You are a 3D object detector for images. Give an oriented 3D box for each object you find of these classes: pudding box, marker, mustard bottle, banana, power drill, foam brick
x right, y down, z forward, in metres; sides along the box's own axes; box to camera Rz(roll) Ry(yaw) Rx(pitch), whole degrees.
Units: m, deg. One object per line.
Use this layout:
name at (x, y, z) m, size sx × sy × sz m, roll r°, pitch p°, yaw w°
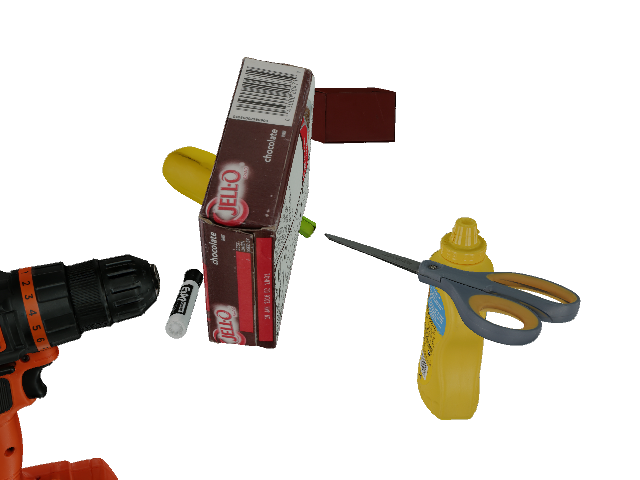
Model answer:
pudding box at (-0.030, -0.018, 0.518) m, size 0.039 × 0.113 × 0.090 m, roll 9°, pitch -41°, yaw 4°
marker at (-0.127, 0.057, 1.010) m, size 0.020 × 0.020 × 0.121 m, roll 0°, pitch 22°, yaw 2°
mustard bottle at (0.126, 0.066, 0.990) m, size 0.058 × 0.192 × 0.096 m, roll 0°, pitch 30°, yaw -2°
banana at (-0.082, -0.041, 0.806) m, size 0.069 × 0.037 × 0.198 m, roll 43°, pitch -9°, yaw -36°
power drill at (-0.182, 0.104, 0.689) m, size 0.184 × 0.188 × 0.057 m, roll -12°, pitch 26°, yaw -9°
foam brick at (0.031, -0.125, 1.067) m, size 0.078 × 0.051 × 0.053 m, roll -3°, pitch 14°, yaw -20°

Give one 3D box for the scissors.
scissors at (0.082, 0.033, 0.766) m, size 0.202 × 0.016 × 0.096 m, roll 12°, pitch 27°, yaw 17°
